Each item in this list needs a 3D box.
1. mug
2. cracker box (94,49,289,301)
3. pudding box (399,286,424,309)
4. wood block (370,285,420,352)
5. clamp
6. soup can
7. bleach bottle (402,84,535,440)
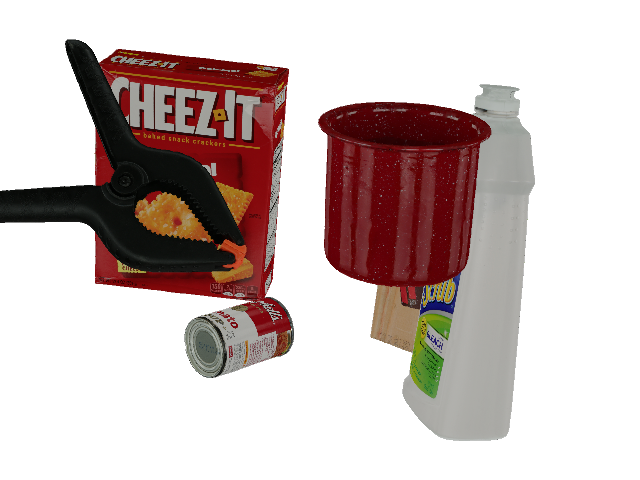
[{"bbox_3d":[0.047,-0.030,0.598,0.093,0.081,0.117,8,22,14],"label":"mug"},{"bbox_3d":[-0.121,-0.057,0.984,0.164,0.214,0.072,7,22,4],"label":"cracker box"},{"bbox_3d":[0.105,-0.005,0.974,0.039,0.090,0.113,11,46,21],"label":"pudding box"},{"bbox_3d":[0.126,0.017,1.204,0.090,0.206,0.090,18,26,25],"label":"wood block"},{"bbox_3d":[-0.143,-0.048,0.784,0.210,0.164,0.036,24,-19,-1],"label":"clamp"},{"bbox_3d":[-0.088,0.105,1.154,0.069,0.068,0.102,0,10,45],"label":"soup can"},{"bbox_3d":[0.112,0.012,0.778,0.068,0.251,0.103,1,14,-13],"label":"bleach bottle"}]
